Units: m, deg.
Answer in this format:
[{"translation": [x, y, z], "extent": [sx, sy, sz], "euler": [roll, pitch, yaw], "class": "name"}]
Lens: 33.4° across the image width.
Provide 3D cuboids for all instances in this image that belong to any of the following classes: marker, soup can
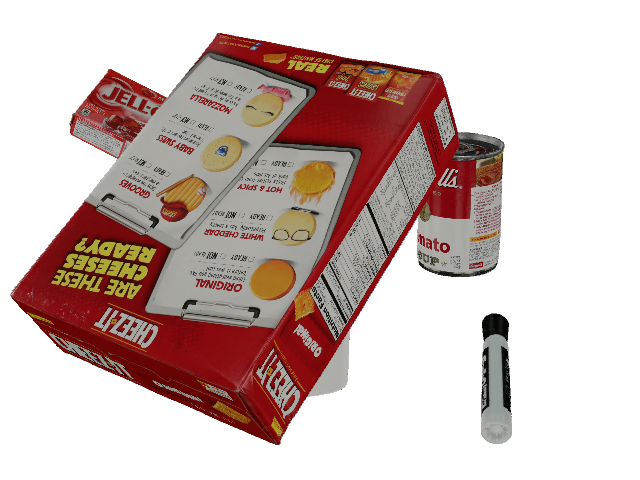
[{"translation": [0.115, 0.086, 0.698], "extent": [0.020, 0.020, 0.121], "euler": [0, 31, 9], "class": "marker"}, {"translation": [0.112, -0.030, 0.861], "extent": [0.068, 0.102, 0.068], "euler": [-1, 21, 0], "class": "soup can"}]

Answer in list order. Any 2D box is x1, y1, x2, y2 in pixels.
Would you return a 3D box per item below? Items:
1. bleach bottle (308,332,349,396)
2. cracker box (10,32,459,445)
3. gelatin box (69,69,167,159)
[{"translation": [-0.006, 0.019, 1.007], "extent": [0.068, 0.251, 0.103], "euler": [-8, 30, -20], "class": "bleach bottle"}, {"translation": [-0.042, -0.012, 0.604], "extent": [0.164, 0.213, 0.072], "euler": [17, -28, 32], "class": "cracker box"}, {"translation": [-0.166, -0.105, 0.943], "extent": [0.089, 0.073, 0.030], "euler": [28, -45, -3], "class": "gelatin box"}]
